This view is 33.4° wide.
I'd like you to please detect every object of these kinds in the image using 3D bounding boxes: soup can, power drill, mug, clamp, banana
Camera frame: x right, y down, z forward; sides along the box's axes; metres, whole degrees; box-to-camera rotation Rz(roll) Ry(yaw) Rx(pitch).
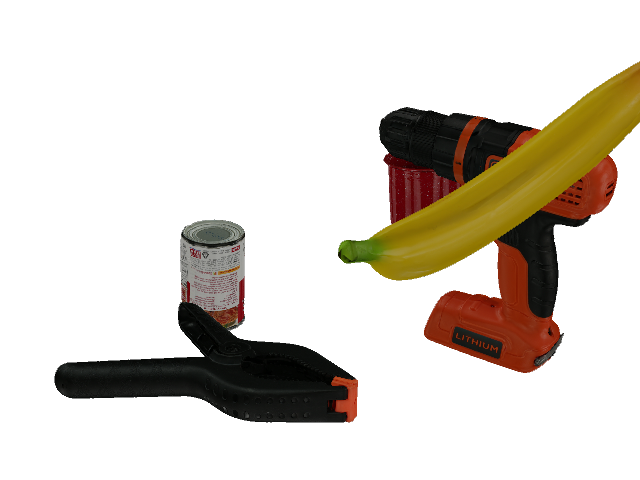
[{"bbox_3d":[-0.114,0.037,1.128,0.068,0.102,0.068,2,23,-1],"label":"soup can"},{"bbox_3d":[0.123,-0.003,0.815,0.185,0.188,0.057,19,35,30],"label":"power drill"},{"bbox_3d":[0.128,-0.058,1.211,0.117,0.081,0.093,-19,27,-36],"label":"mug"},{"bbox_3d":[-0.065,0.092,0.791,0.210,0.036,0.164,7,19,20],"label":"clamp"},{"bbox_3d":[0.102,-0.029,0.582,0.198,0.037,0.069,-33,-12,0],"label":"banana"}]
